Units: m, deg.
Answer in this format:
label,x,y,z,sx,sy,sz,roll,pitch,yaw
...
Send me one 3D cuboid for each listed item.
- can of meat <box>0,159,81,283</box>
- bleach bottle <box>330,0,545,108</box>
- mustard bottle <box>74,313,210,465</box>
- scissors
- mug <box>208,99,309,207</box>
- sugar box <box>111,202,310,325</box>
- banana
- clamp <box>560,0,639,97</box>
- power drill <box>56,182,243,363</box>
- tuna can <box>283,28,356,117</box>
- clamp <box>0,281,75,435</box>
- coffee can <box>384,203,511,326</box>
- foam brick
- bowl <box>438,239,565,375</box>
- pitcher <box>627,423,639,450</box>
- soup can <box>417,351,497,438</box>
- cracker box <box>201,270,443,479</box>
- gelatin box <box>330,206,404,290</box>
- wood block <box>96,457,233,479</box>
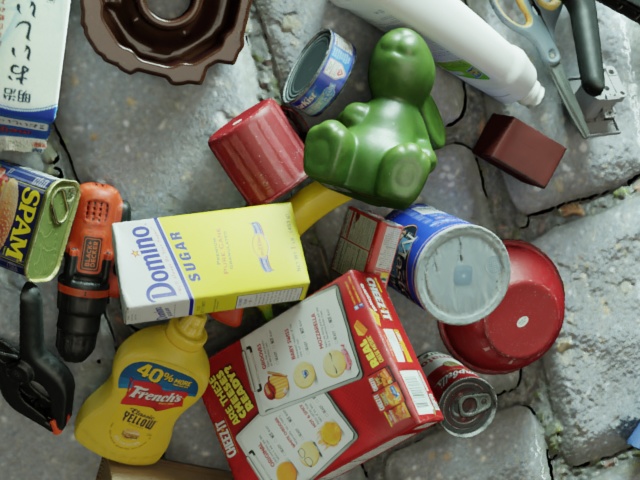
label,x,y,z,sx,sy,sz,roll,pitch,yaw
can of meat,-0.287,-0.021,1.019,0.084,0.057,0.102,19,96,17
bleach bottle,0.134,-0.211,1.109,0.250,0.103,0.068,30,87,-28
mustard bottle,-0.165,0.141,1.067,0.096,0.058,0.192,25,118,-20
scissors,0.258,-0.215,1.153,0.096,0.016,0.202,-40,95,-15
mug,-0.052,-0.095,1.080,0.117,0.093,0.081,-44,107,-37
sugar box,-0.106,0.021,1.022,0.176,0.048,0.093,-7,64,-15
banana,-0.024,-0.006,1.125,0.069,0.037,0.198,35,85,-15
clamp,0.280,-0.263,1.137,0.210,0.036,0.164,49,58,-10
power drill,-0.170,0.042,1.083,0.187,0.057,0.184,7,101,-18
tuna can,-0.001,-0.168,1.075,0.033,0.086,0.086,29,92,-22
clamp,-0.288,0.116,1.054,0.120,0.039,0.171,-22,115,30
coffee can,0.123,0.022,1.120,0.102,0.140,0.103,-3,102,-16
foam brick,0.218,-0.098,1.170,0.078,0.053,0.051,27,93,-21
bowl,0.217,0.083,1.206,0.162,0.055,0.162,-3,102,-15
pitcher,0.484,0.177,1.274,0.145,0.149,0.243,29,89,-4
soup can,0.143,0.168,1.176,0.068,0.102,0.068,-3,102,-16
cracker box,-0.005,0.152,1.062,0.214,0.072,0.164,-33,69,24
gelatin box,0.049,0.009,1.123,0.030,0.089,0.073,13,97,-24
wood block,-0.135,0.295,1.128,0.205,0.090,0.091,15,95,-18
